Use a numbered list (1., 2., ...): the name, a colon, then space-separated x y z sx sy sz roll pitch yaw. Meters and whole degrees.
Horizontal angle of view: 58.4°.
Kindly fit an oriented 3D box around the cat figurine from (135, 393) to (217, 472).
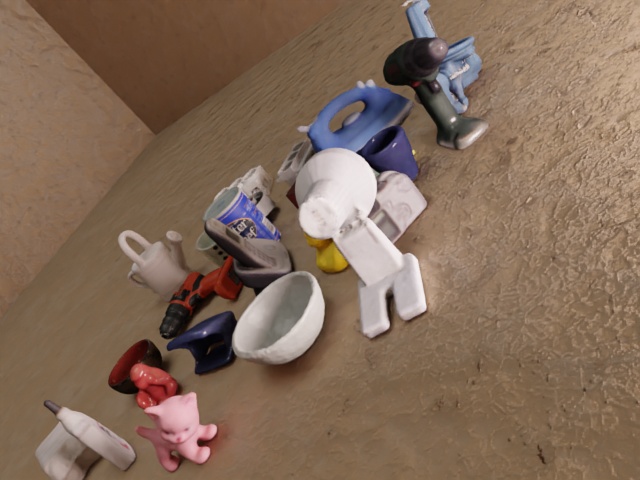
1. cat figurine: -0.217 0.275 0.841 0.127 0.118 0.067 -27 29 29

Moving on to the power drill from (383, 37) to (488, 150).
1. power drill: 0.200 -0.261 0.996 0.075 0.209 0.229 -43 25 -3

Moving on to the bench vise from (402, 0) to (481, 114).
1. bench vise: 0.228 -0.358 1.099 0.121 0.220 0.207 -24 31 33

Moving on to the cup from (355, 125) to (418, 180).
1. cup: 0.125 -0.142 1.047 0.117 0.095 0.092 -16 35 42

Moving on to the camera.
1. camera: 0.079 -0.055 0.967 0.143 0.101 0.136 -46 26 -9

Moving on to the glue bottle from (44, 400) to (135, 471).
1. glue bottle: -0.385 0.317 0.948 0.078 0.173 0.037 2 49 55

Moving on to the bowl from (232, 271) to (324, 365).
1. bowl: -0.051 0.133 0.884 0.167 0.075 0.167 -32 27 19

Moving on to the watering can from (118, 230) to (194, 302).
1. watering can: -0.395 0.045 1.369 0.173 0.194 0.100 -44 26 -5

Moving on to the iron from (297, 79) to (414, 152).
1. iron: 0.076 -0.269 1.264 0.258 0.142 0.118 -43 25 -2

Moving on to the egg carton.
1. egg carton: -0.467 0.391 1.068 0.149 0.069 0.107 -1 47 54

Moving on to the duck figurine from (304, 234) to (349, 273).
1. duck figurine: 0.009 0.004 0.990 0.077 0.086 0.104 -45 25 -6

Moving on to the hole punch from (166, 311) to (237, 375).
1. hole punch: -0.204 0.171 1.019 0.108 0.091 0.101 -25 30 31

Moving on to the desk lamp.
1. desk lamp: 0.048 -0.010 0.807 0.117 0.214 0.203 -32 27 19

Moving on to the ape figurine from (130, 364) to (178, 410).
1. ape figurine: -0.301 0.256 1.020 0.077 0.092 0.076 -32 27 20

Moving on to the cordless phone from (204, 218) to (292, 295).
1. cordless phone: -0.142 0.009 1.079 0.094 0.185 0.147 -39 26 6
